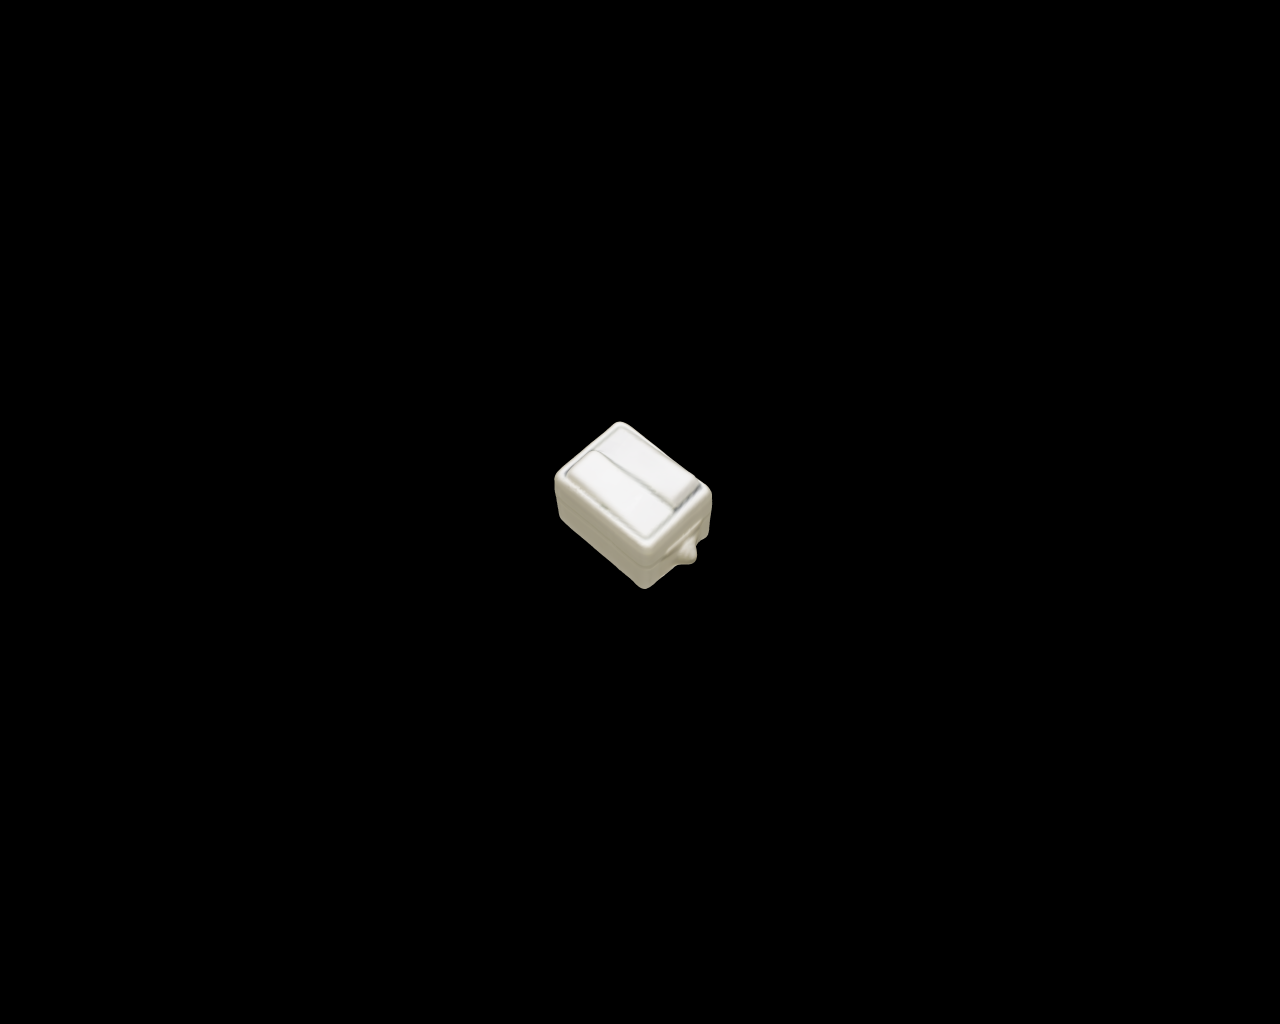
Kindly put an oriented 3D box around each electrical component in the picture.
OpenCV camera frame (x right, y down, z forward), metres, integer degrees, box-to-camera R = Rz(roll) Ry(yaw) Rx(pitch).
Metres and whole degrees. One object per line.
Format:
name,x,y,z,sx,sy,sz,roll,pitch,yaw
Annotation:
electrical component,0.001,-0.003,0.650,0.096,0.062,0.061,39,-24,22
